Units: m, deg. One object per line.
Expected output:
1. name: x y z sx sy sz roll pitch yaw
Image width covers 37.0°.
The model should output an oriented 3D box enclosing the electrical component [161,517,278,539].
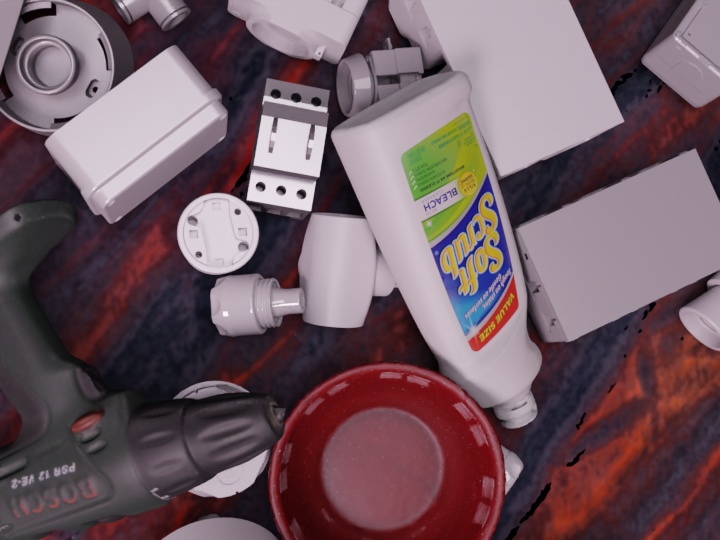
1. electrical component: -0.092 0.225 0.705 0.108 0.060 0.108 -7 114 -16

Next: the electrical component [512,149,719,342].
1. electrical component: 0.190 -0.016 0.797 0.150 0.062 0.089 -24 89 -11

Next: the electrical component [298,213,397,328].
1. electrical component: 0.000 0.000 0.770 0.079 0.044 0.077 2 97 -27

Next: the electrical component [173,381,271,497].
1. electrical component: -0.100 0.117 0.740 0.080 0.051 0.080 1 85 -10

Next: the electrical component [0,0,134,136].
1. electrical component: -0.211 -0.142 0.749 0.099 0.064 0.099 0 97 -3

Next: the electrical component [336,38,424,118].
1. electrical component: 0.015 -0.135 0.786 0.055 0.048 0.066 -7 86 -18

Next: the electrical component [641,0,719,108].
1. electrical component: 0.272 -0.182 0.831 0.062 0.061 0.096 39 72 -5

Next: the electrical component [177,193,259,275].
1. electrical component: -0.100 -0.023 0.754 0.055 0.047 0.055 1 85 -10

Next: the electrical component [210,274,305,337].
1. electrical component: -0.070 0.024 0.751 0.062 0.043 0.043 -5 86 11

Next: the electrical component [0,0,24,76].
1. electrical component: -0.283 -0.155 0.702 0.109 0.056 0.108 10 81 34

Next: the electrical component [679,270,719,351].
1. electrical component: 0.278 0.027 0.818 0.055 0.045 0.045 -43 93 -11

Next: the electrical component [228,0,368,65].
1. electrical component: -0.046 -0.190 0.777 0.089 0.050 0.055 25 81 -7

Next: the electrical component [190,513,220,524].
1. electrical component: -0.119 0.194 0.738 0.061 0.035 0.035 -26 90 -9

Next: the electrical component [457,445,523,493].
1. electrical component: 0.086 0.136 0.781 0.061 0.035 0.035 33 80 14

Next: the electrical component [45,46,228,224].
1. electrical component: -0.149 -0.090 0.736 0.113 0.078 0.057 -40 90 -11

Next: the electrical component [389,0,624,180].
1. electrical component: 0.099 -0.167 0.792 0.105 0.060 0.186 -24 89 -15
